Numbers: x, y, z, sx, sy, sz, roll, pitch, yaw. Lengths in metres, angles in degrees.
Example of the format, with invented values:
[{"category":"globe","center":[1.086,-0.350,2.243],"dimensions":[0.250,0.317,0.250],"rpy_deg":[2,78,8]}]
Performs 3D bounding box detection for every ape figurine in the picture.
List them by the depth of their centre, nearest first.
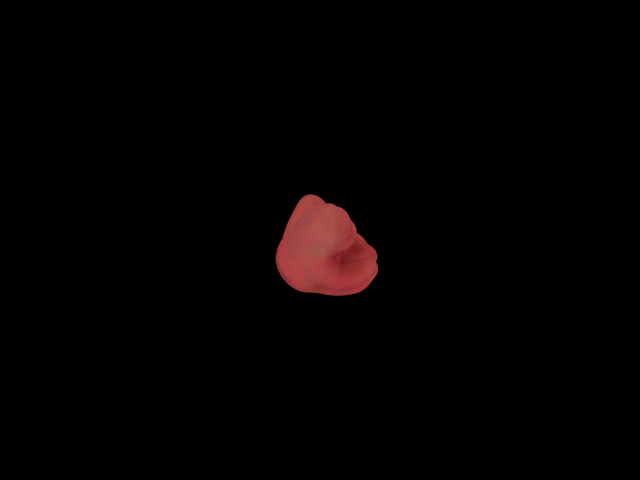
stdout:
[{"category":"ape figurine","center":[0.004,0.001,0.400],"dimensions":[0.076,0.092,0.078],"rpy_deg":[-18,79,-3]}]
